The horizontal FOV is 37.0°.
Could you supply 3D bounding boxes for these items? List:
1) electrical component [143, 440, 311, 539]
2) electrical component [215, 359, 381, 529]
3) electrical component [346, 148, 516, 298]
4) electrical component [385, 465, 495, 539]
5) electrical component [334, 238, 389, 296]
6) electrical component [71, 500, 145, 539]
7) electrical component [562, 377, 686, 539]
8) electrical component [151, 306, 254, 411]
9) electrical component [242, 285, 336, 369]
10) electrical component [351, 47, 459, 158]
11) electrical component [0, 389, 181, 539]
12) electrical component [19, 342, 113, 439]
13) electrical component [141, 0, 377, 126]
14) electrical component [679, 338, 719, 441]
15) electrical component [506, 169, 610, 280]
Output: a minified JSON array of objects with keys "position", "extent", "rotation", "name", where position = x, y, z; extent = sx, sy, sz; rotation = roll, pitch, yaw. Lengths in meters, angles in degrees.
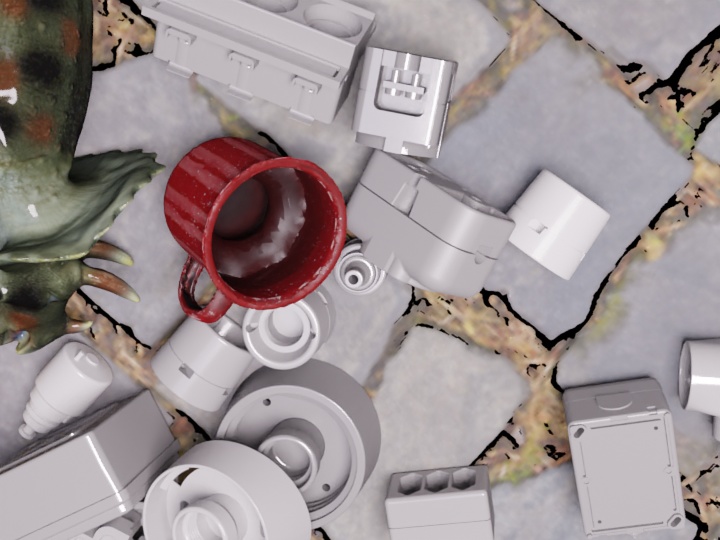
[{"position":[-0.084,0.156,0.671],"extent":[0.099,0.064,0.099],"rotation":[6,104,24],"name":"electrical component"},{"position":[-0.043,0.117,0.701],"extent":[0.108,0.060,0.108],"rotation":[1,101,7],"name":"electrical component"},{"position":[0.038,-0.026,0.648],"extent":[0.095,0.054,0.059],"rotation":[38,107,39],"name":"electrical component"},{"position":[0.056,0.174,0.706],"extent":[0.066,0.047,0.076],"rotation":[-7,100,9],"name":"electrical component"},{"position":[0.000,0.000,0.672],"extent":[0.035,0.061,0.035],"rotation":[1,101,7],"name":"electrical component"},{"position":[-0.155,0.192,0.732],"extent":[0.078,0.057,0.058],"rotation":[26,103,2],"name":"electrical component"},{"position":[0.166,0.122,0.677],"extent":[0.062,0.061,0.096],"rotation":[-9,107,9],"name":"electrical component"},{"position":[-0.100,0.056,0.701],"extent":[0.055,0.055,0.047],"rotation":[39,100,-1],"name":"electrical component"},{"position":[-0.046,0.034,0.692],"extent":[0.055,0.047,0.055],"rotation":[1,101,7],"name":"electrical component"},{"position":[0.027,-0.099,0.636],"extent":[0.050,0.089,0.055],"rotation":[12,102,5],"name":"electrical component"},{"position":[-0.187,0.134,0.699],"extent":[0.109,0.109,0.056],"rotation":[-26,94,12],"name":"electrical component"},{"position":[-0.202,0.084,0.726],"extent":[0.040,0.040,0.078],"rotation":[43,103,-2],"name":"electrical component"},{"position":[-0.060,-0.140,0.648],"extent":[0.121,0.078,0.063],"rotation":[22,132,3],"name":"electrical component"},{"position":[0.239,0.085,0.666],"extent":[0.077,0.043,0.079],"rotation":[3,101,7],"name":"electrical component"},{"position":[0.119,-0.029,0.655],"extent":[0.055,0.055,0.047],"rotation":[35,100,0],"name":"electrical component"}]
